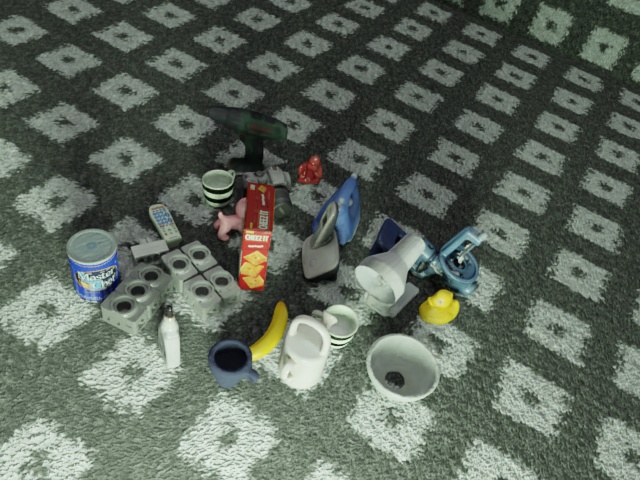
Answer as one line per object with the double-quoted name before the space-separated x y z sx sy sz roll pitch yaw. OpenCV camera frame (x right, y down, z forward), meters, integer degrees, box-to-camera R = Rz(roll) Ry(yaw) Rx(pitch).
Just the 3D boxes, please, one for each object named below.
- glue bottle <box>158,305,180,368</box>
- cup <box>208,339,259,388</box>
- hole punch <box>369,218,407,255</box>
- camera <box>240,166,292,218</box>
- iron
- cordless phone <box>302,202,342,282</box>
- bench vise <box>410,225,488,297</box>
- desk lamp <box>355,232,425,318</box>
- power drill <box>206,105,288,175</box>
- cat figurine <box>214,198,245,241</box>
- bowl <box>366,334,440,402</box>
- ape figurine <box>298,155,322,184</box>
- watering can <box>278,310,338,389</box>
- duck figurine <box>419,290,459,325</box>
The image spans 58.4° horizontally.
"glue bottle" -0.312 0.192 1.191 0.037 0.173 0.078 -12 51 -24
"cup" -0.179 0.275 1.202 0.117 0.095 0.092 31 48 15
"hole punch" 0.200 0.008 1.555 0.101 0.091 0.109 23 46 7
"camera" -0.138 -0.133 1.594 0.143 0.101 0.136 -6 49 -20
"iron" 0.067 -0.111 1.598 0.118 0.141 0.258 20 46 5
"cordless phone" 0.013 0.005 1.444 0.094 0.185 0.147 2 47 -12
"bench vise" 0.328 0.037 1.471 0.207 0.220 0.121 16 46 1
"desk lamp" 0.173 0.088 1.387 0.117 0.213 0.204 37 49 20
"power drill" -0.213 -0.285 1.644 0.230 0.208 0.075 2 47 -12
"cat figurine" -0.211 -0.067 1.501 0.128 0.118 0.067 -14 52 -26
"bowl" 0.179 0.299 1.287 0.167 0.075 0.167 7 46 -8
"ape figurine" -0.023 -0.213 1.706 0.077 0.092 0.076 40 51 23
"watering can" -0.026 0.221 1.224 0.101 0.194 0.173 16 46 1
"duck figurine" 0.308 0.160 1.443 0.105 0.086 0.077 -4 49 -18
